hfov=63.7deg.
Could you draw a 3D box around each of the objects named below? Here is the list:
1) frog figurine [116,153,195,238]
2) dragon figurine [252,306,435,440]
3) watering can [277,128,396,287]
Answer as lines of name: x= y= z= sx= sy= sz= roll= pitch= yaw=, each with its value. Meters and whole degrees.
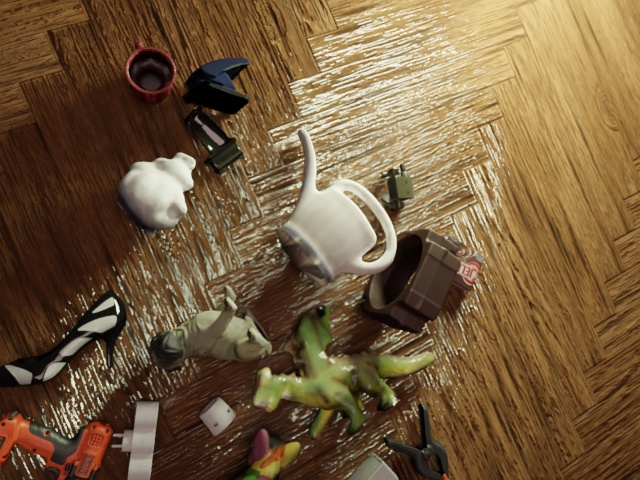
frog figurine: x=-0.299 y=-0.099 z=0.983 sx=0.160 sy=0.121 sz=0.138 roll=-41 pitch=78 yaw=-5
dragon figurine: x=0.041 y=0.247 z=1.058 sx=0.415 sy=0.120 sz=0.243 roll=-27 pitch=85 yaw=-31
watering can: x=0.003 y=-0.054 z=1.081 sx=0.226 sy=0.102 sz=0.349 roll=-39 pitch=83 yaw=-17
